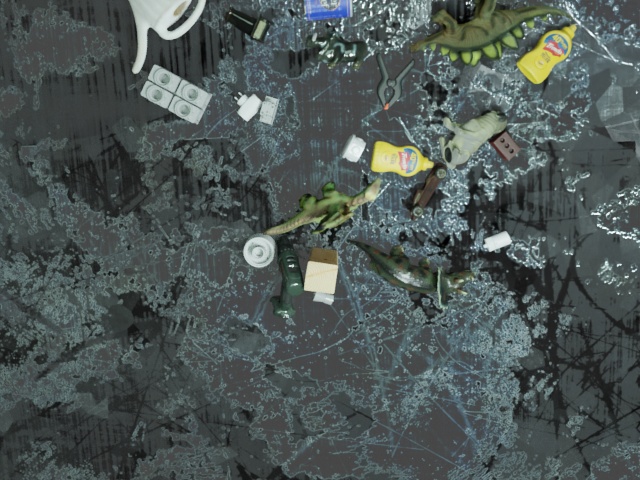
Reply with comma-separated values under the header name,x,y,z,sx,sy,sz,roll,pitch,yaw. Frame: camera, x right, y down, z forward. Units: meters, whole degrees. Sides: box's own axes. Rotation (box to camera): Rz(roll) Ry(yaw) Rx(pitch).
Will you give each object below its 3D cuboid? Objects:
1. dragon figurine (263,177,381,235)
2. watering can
name,x,y,z,sx,sy,sz,roll,pitch,yaw
dragon figurine,0.005,-0.079,1.564,0.409,0.245,0.121,-29,103,4
watering can,-0.505,-0.691,1.553,0.346,0.105,0.224,-43,94,7
